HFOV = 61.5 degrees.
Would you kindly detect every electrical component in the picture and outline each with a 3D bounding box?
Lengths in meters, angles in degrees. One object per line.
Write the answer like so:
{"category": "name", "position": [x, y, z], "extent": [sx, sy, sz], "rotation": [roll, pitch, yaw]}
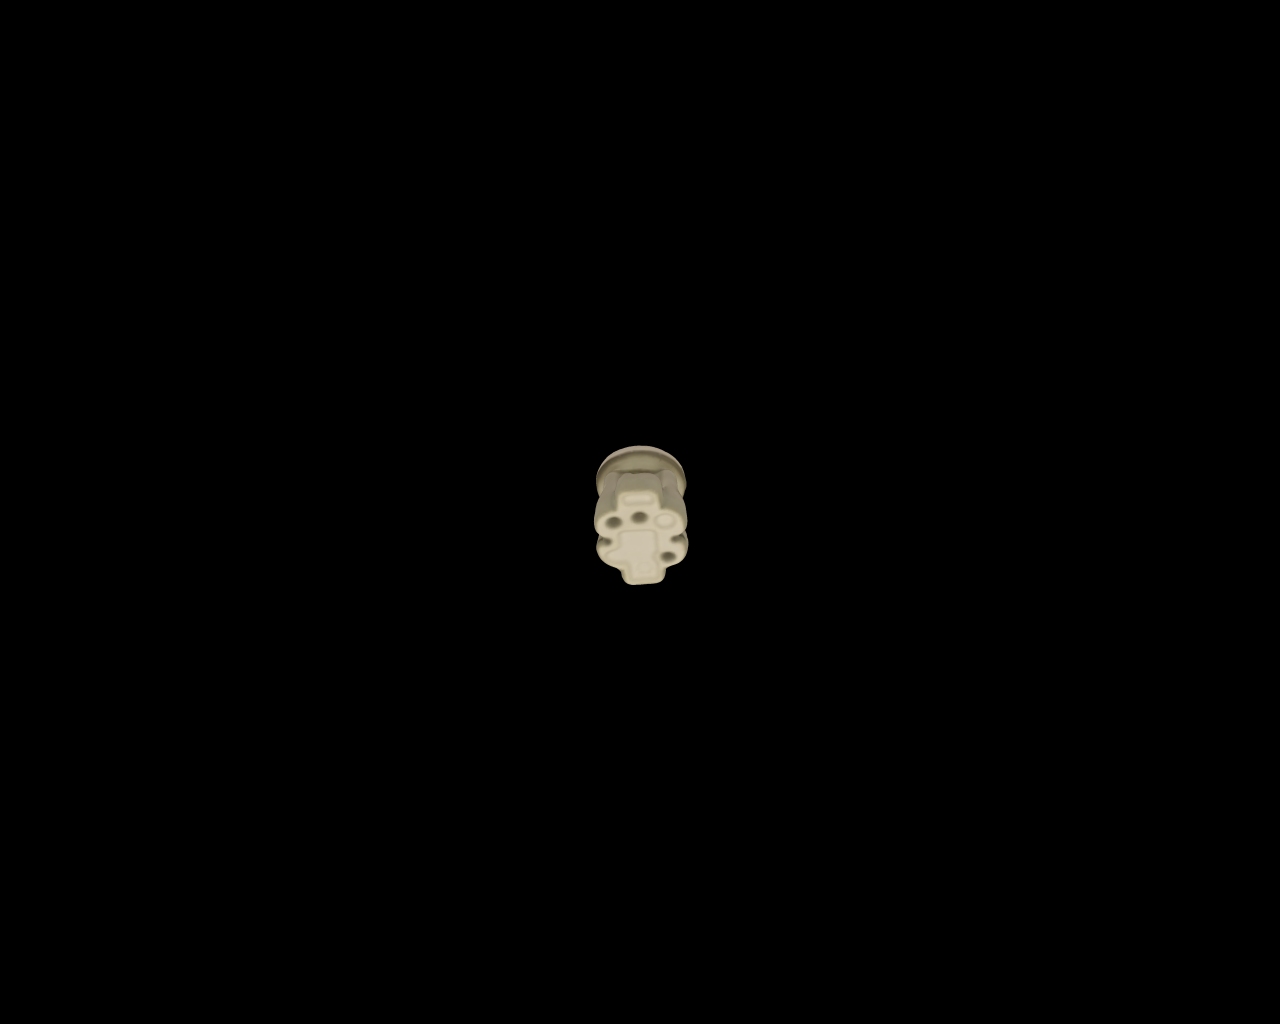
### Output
{"category": "electrical component", "position": [0.001, -0.003, 0.650], "extent": [0.058, 0.078, 0.057], "rotation": [-2, 43, 2]}
